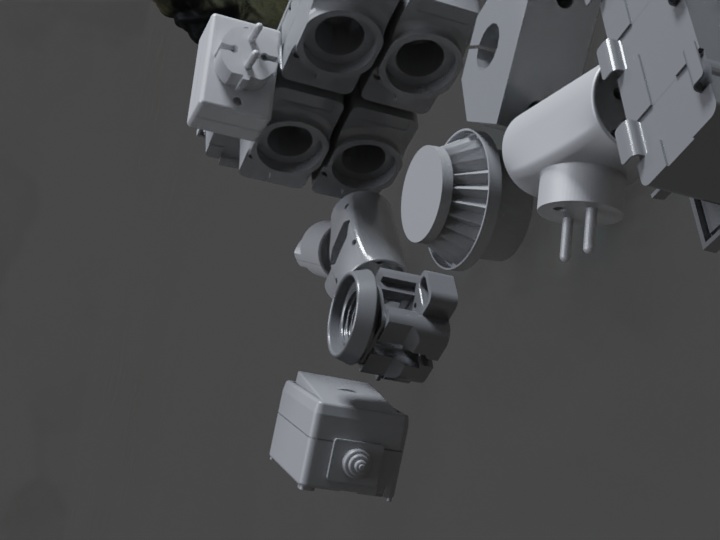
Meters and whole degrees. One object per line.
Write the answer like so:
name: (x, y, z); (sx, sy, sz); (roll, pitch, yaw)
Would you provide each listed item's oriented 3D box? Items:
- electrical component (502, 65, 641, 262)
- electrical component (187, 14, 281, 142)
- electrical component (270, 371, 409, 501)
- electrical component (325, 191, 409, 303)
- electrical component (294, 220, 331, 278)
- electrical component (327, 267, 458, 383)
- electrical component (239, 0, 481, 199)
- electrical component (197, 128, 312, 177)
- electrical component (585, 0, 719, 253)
electrical component: (0.097, -0.043, 0.466); (0.077, 0.044, 0.079); (154, 126, -67)
electrical component: (-0.075, -0.129, 0.682); (0.077, 0.047, 0.065); (143, 135, -63)
electrical component: (-0.012, 0.102, 0.669); (0.096, 0.062, 0.061); (-168, 90, -71)
electrical component: (0.000, 0.000, 0.727); (0.077, 0.043, 0.079); (-102, 30, -50)
electrical component: (-0.021, -0.015, 0.799); (0.081, 0.043, 0.043); (-168, 89, -72)
electrical component: (0.015, 0.031, 0.641); (0.058, 0.057, 0.078); (-98, 27, -45)
electrical component: (-0.006, -0.129, 0.726); (0.186, 0.105, 0.060); (122, 153, -46)
electrical component: (-0.060, -0.112, 0.849); (0.078, 0.121, 0.063); (123, 150, -47)
electrical component: (0.124, -0.080, 0.381); (0.078, 0.063, 0.121); (124, 152, -48)
